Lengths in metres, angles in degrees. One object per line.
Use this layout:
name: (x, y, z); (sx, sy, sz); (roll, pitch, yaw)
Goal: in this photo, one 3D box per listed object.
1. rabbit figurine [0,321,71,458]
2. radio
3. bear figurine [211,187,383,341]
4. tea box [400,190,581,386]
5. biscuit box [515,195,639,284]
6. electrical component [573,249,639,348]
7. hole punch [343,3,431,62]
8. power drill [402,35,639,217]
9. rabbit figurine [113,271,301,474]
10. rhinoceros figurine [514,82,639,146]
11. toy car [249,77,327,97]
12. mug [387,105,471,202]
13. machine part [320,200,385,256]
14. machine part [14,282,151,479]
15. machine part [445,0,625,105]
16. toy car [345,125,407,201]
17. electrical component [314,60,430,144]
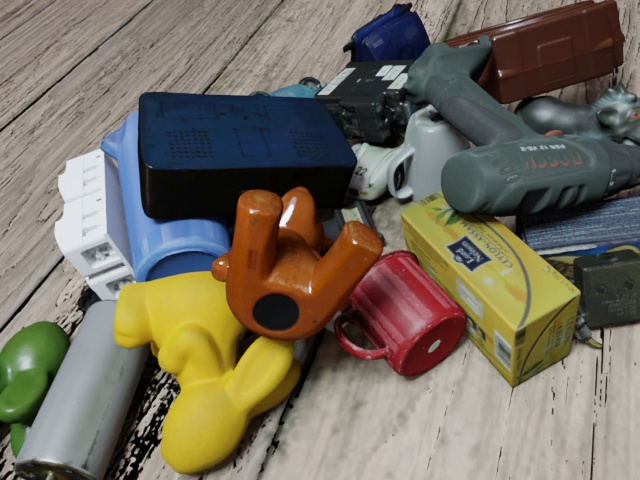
rabbit figurine: (-0.328, 0.143, 0.536); (0.159, 0.121, 0.170); (30, 46, 33)
radio: (-0.086, -0.099, 0.603); (0.229, 0.073, 0.131); (-4, 50, -24)
bear figurine: (-0.023, -0.003, 0.490); (0.120, 0.131, 0.196); (20, 28, -8)
tea box: (0.150, 0.036, 0.500); (0.068, 0.098, 0.170); (-27, 47, -9)
biscuit box: (0.298, -0.001, 0.516); (0.203, 0.059, 0.063); (-7, 44, 11)
electrical component: (0.263, 0.052, 0.474); (0.102, 0.078, 0.045); (-5, 22, 6)
hole punch: (0.111, -0.271, 0.805); (0.142, 0.115, 0.092); (-36, 56, -18)
power drill: (0.194, -0.110, 0.534); (0.232, 0.086, 0.207); (-16, 63, -25)
rabbit figurine: (-0.100, 0.124, 0.504); (0.162, 0.121, 0.173); (-6, 59, -1)
rhinoceros figurine: (0.313, -0.122, 0.595); (0.191, 0.111, 0.073); (20, 53, 42)
toy car: (-0.040, -0.150, 0.749); (0.162, 0.109, 0.103); (-26, 68, -24)
mug: (0.127, -0.099, 0.632); (0.110, 0.107, 0.081); (-20, 43, -5)
machine part: (-0.001, -0.002, 0.628); (0.139, 0.039, 0.084); (-19, 52, -4)
machine part: (-0.220, 0.147, 0.522); (0.079, 0.079, 0.243); (-5, 47, 13)
machine part: (0.253, -0.236, 0.686); (0.201, 0.087, 0.201); (-16, 16, 1)
toy car: (0.093, -0.126, 0.704); (0.074, 0.056, 0.202); (17, 55, 31)
electrical component: (0.069, -0.178, 0.686); (0.134, 0.058, 0.115); (14, 52, 37)
